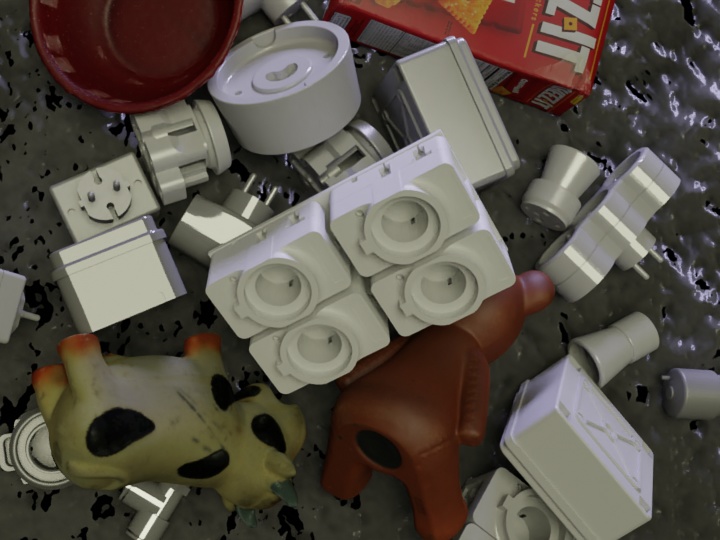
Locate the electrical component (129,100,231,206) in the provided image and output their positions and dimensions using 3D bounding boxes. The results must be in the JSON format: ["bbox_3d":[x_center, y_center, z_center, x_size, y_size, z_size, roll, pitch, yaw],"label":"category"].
[{"bbox_3d":[-0.130,-0.092,0.789,0.057,0.058,0.078,-19,67,-14],"label":"electrical component"}]

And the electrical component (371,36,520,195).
[{"bbox_3d":[0.061,-0.105,0.807,0.056,0.109,0.108,-24,89,-11],"label":"electrical component"}]

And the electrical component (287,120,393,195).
[{"bbox_3d":[-0.008,-0.077,0.815,0.057,0.058,0.078,-39,81,-14],"label":"electrical component"}]

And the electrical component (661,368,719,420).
[{"bbox_3d":[0.281,0.101,0.866,0.078,0.040,0.040,5,83,-12],"label":"electrical component"}]

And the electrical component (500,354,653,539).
[{"bbox_3d":[0.164,0.134,0.799,0.056,0.108,0.108,-39,93,23],"label":"electrical component"}]

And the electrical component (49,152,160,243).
[{"bbox_3d":[-0.182,-0.051,0.766,0.066,0.077,0.047,-26,90,-13],"label":"electrical component"}]

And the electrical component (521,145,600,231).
[{"bbox_3d":[0.159,-0.065,0.856,0.045,0.045,0.055,32,79,-7],"label":"electrical component"}]

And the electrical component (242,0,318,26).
[{"bbox_3d":[-0.064,-0.215,0.825,0.077,0.044,0.079,-39,93,-13],"label":"electrical component"}]

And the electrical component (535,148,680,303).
[{"bbox_3d":[0.210,-0.025,0.858,0.074,0.052,0.138,43,77,-4],"label":"electrical component"}]

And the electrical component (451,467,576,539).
[{"bbox_3d":[0.093,0.231,0.778,0.089,0.062,0.150,38,59,-5],"label":"electrical component"}]

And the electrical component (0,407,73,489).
[{"bbox_3d":[-0.213,0.122,0.750,0.078,0.057,0.058,-8,86,-13],"label":"electrical component"}]

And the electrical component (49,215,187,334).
[{"bbox_3d":[-0.168,0.006,0.744,0.078,0.113,0.057,-23,92,-13],"label":"electrical component"}]

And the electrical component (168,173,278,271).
[{"bbox_3d":[-0.090,-0.034,0.800,0.077,0.044,0.079,31,79,-7],"label":"electrical component"}]

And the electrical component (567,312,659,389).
[{"bbox_3d":[0.204,0.061,0.854,0.065,0.044,0.044,-26,90,-18],"label":"electrical component"}]

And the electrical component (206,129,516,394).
[{"bbox_3d":[0.000,0.000,0.742,0.186,0.060,0.105,-27,117,12],"label":"electrical component"}]

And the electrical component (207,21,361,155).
[{"bbox_3d":[-0.051,-0.128,0.791,0.108,0.108,0.060,-32,130,-13],"label":"electrical component"}]

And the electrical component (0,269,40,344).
[{"bbox_3d":[-0.260,0.024,0.747,0.076,0.083,0.047,23,77,-48],"label":"electrical component"}]
